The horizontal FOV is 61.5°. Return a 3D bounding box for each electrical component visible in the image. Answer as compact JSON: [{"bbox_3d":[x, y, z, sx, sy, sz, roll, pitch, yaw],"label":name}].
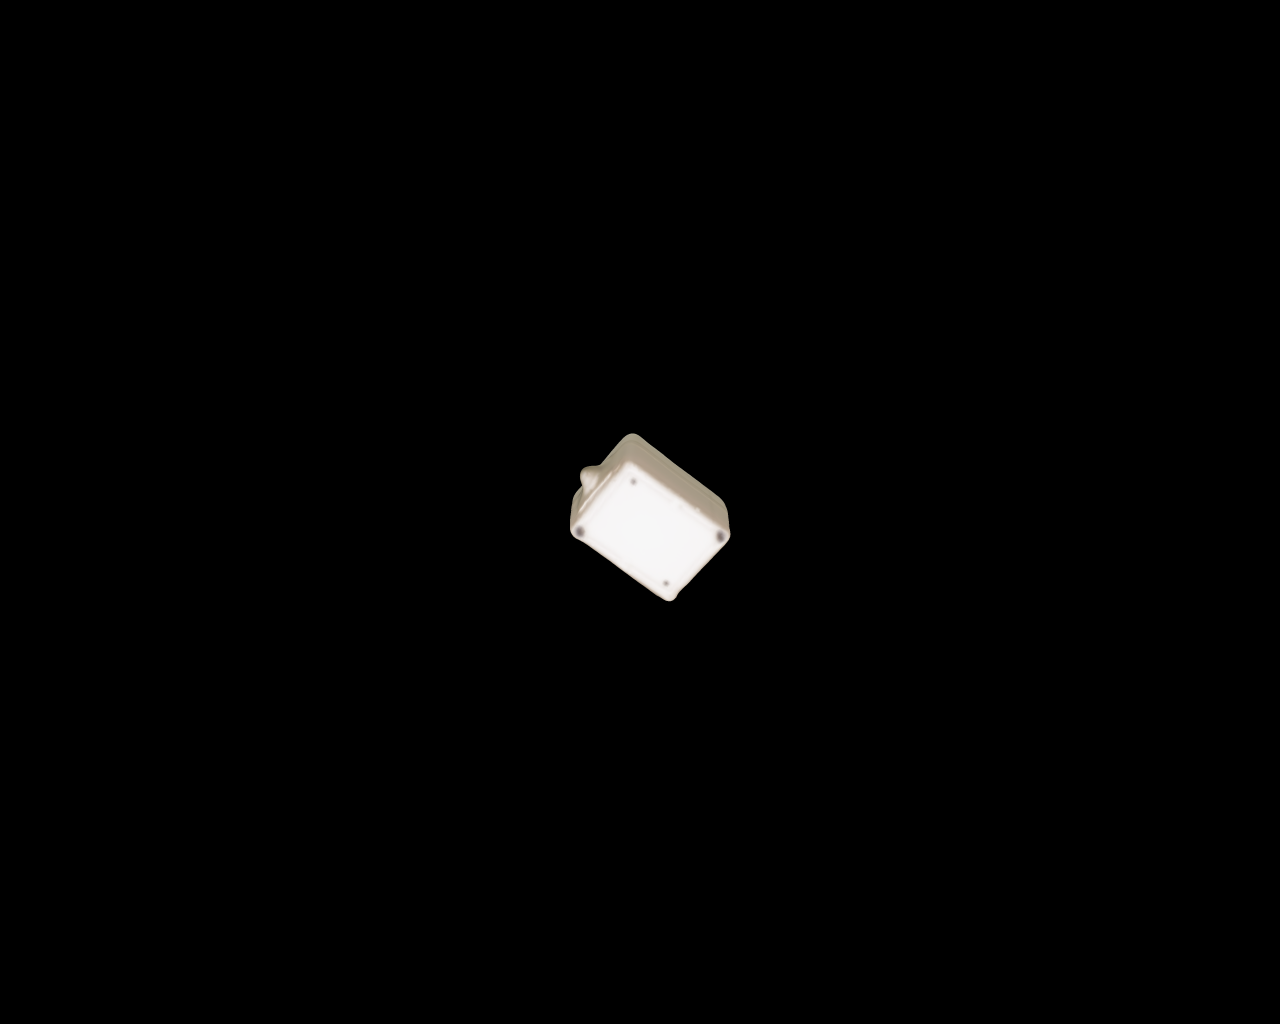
[{"bbox_3d":[0.001,-0.003,0.650,0.096,0.061,0.061,36,19,-15],"label":"electrical component"}]
